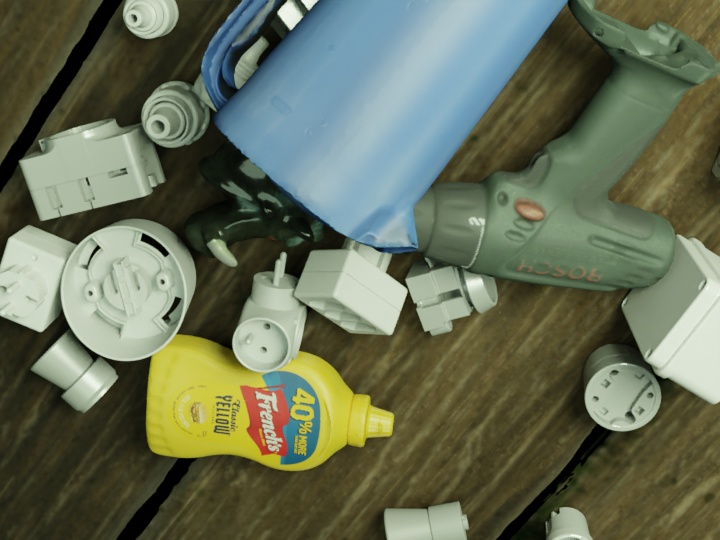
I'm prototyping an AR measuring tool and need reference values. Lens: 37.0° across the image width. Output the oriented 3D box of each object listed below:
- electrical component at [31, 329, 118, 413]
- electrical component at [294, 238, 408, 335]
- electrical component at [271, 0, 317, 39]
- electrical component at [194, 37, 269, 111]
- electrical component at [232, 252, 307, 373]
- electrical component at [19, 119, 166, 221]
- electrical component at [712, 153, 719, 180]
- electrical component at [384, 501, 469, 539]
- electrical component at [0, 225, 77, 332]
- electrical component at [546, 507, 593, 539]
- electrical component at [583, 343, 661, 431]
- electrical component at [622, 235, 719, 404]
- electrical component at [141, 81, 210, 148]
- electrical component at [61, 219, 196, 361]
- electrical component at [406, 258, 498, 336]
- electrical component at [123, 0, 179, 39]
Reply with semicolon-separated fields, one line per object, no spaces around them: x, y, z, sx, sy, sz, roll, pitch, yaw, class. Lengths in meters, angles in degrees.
-0.229;0.082;0.864;0.055;0.045;0.045;45;107;-9;electrical component
0.000;0.000;0.800;0.047;0.076;0.066;0;152;47;electrical component
-0.044;-0.202;0.737;0.063;0.079;0.121;-40;101;-5;electrical component
-0.090;-0.144;0.778;0.035;0.035;0.061;43;105;-8;electrical component
-0.064;0.026;0.809;0.044;0.077;0.079;11;109;3;electrical component
-0.201;-0.078;0.804;0.089;0.050;0.055;-12;107;11;electrical component
0.283;-0.084;0.741;0.061;0.061;0.096;19;109;0;electrical component
0.056;0.211;0.877;0.065;0.044;0.044;-12;107;5;electrical component
-0.258;0.012;0.827;0.047;0.076;0.065;23;109;-2;electrical component
0.167;0.217;0.863;0.040;0.046;0.040;2;108;6;electrical component
0.197;0.087;0.816;0.055;0.047;0.055;2;108;6;electrical component
0.236;0.031;0.758;0.057;0.113;0.078;31;109;-7;electrical component
-0.138;-0.109;0.781;0.048;0.062;0.048;2;108;6;electrical component
-0.176;0.012;0.824;0.099;0.064;0.099;2;108;6;electrical component
0.070;0.013;0.807;0.055;0.048;0.066;-16;106;19;electrical component
-0.151;-0.180;0.759;0.035;0.061;0.035;2;108;6;electrical component
